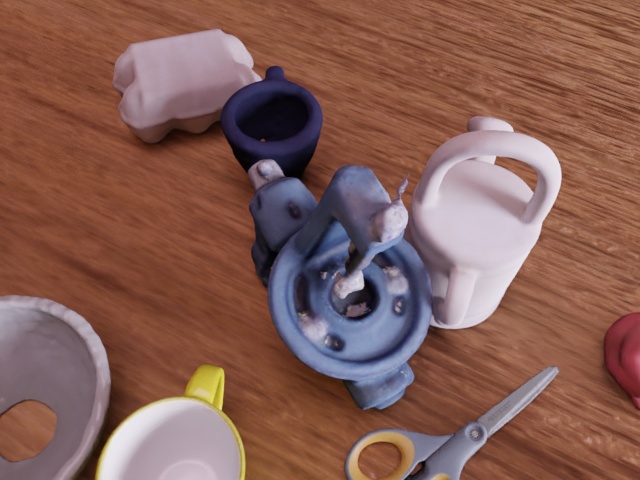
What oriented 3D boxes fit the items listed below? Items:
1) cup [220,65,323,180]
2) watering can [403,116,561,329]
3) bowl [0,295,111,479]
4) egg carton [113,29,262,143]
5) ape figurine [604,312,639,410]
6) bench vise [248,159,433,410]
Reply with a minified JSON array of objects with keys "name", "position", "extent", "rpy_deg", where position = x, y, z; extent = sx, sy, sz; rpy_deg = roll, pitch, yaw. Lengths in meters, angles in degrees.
[{"name":"cup","position":[-0.045,-0.100,0.554],"extent":[0.091,0.095,0.117],"rpy_deg":[0,57,-2]},{"name":"watering can","position":[0.118,-0.021,0.451],"extent":[0.101,0.194,0.172],"rpy_deg":[-4,57,-5]},{"name":"bowl","position":[-0.226,0.128,0.410],"extent":[0.167,0.075,0.167],"rpy_deg":[1,57,-2]},{"name":"egg carton","position":[-0.139,-0.164,0.606],"extent":[0.150,0.069,0.107],"rpy_deg":[-16,59,-12]},{"name":"ape figurine","position":[0.272,0.084,0.450],"extent":[0.078,0.092,0.076],"rpy_deg":[-11,58,-9]},{"name":"bench vise","position":[-0.004,0.009,0.411],"extent":[0.207,0.220,0.122],"rpy_deg":[37,63,20]}]
